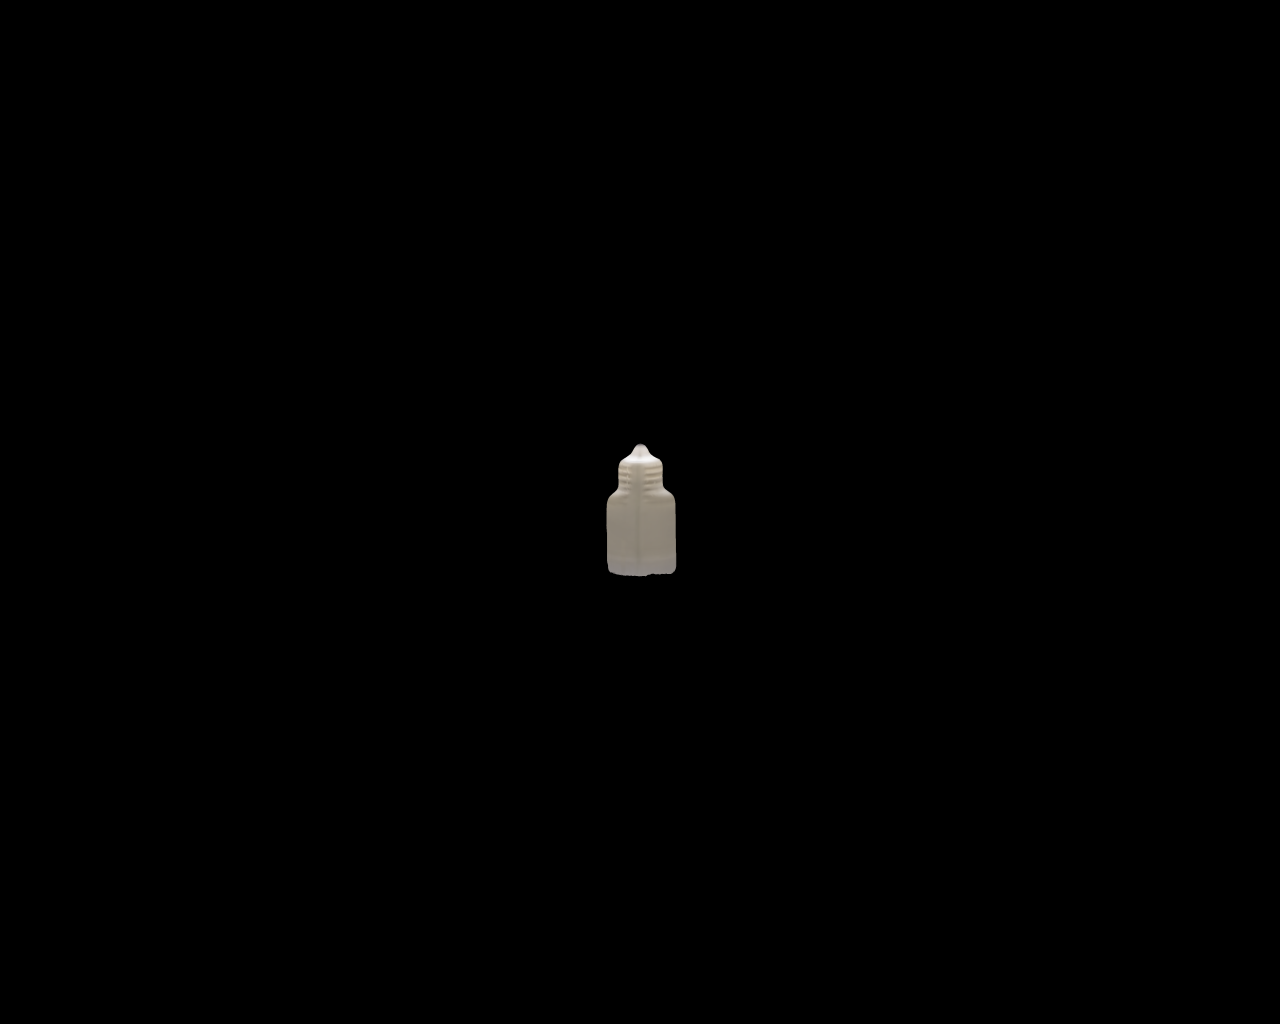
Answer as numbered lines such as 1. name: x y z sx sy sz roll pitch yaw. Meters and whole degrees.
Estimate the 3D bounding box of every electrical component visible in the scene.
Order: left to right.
1. electrical component: 0.001 -0.003 0.650 0.043 0.080 0.043 0 8 0
